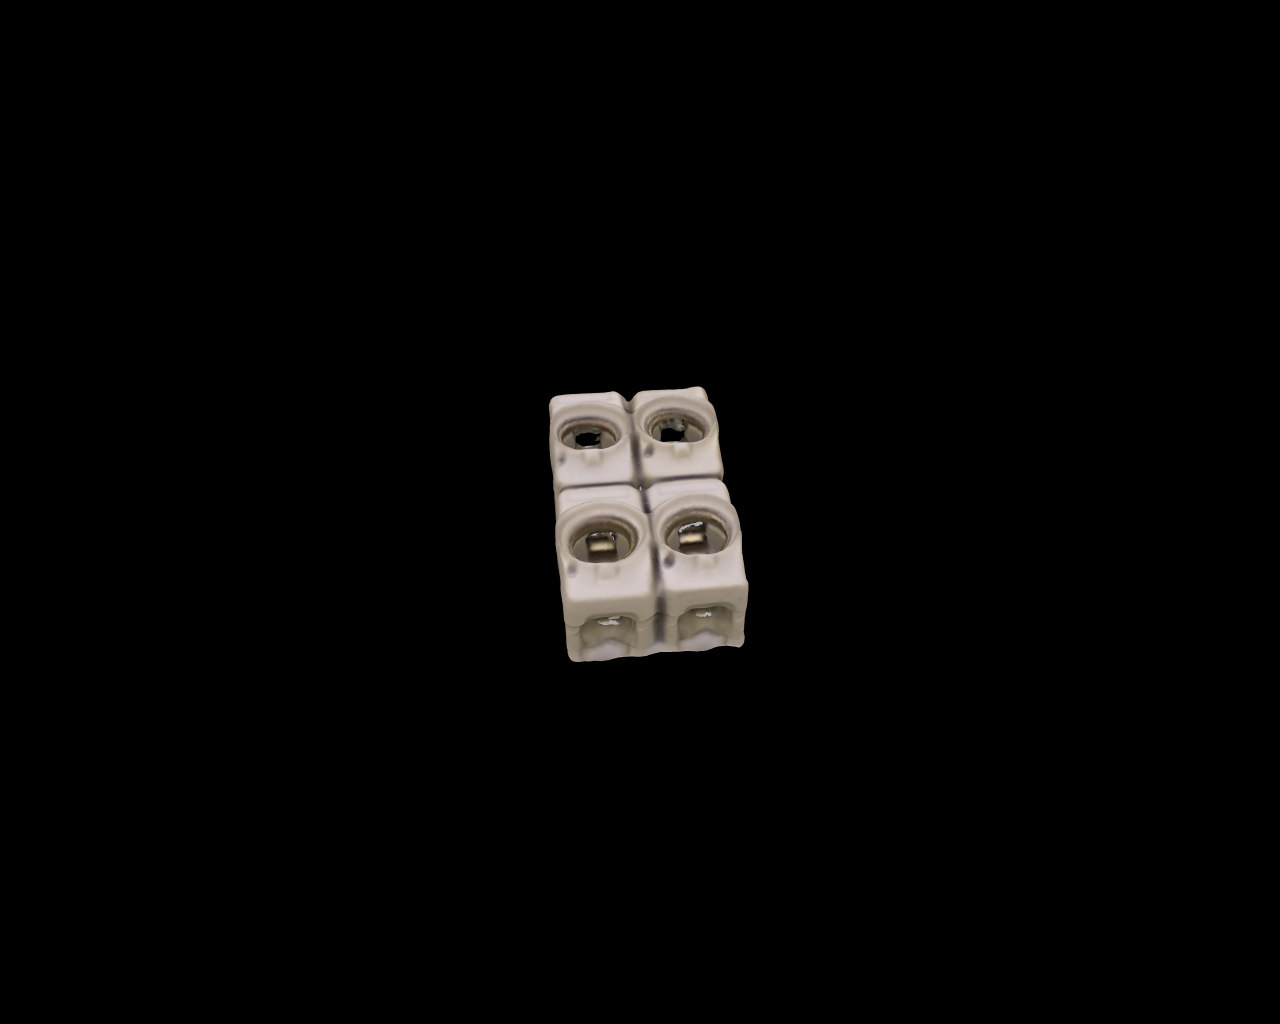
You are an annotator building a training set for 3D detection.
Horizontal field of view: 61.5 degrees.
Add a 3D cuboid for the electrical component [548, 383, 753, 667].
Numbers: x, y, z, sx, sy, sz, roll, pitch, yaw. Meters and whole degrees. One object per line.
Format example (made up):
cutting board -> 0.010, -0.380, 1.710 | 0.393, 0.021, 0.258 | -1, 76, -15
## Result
electrical component -> 0.001, -0.003, 0.650 | 0.105, 0.060, 0.186 | -4, 44, -4
